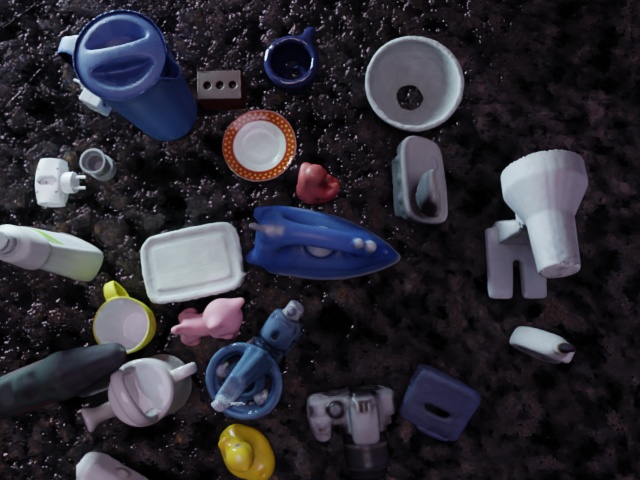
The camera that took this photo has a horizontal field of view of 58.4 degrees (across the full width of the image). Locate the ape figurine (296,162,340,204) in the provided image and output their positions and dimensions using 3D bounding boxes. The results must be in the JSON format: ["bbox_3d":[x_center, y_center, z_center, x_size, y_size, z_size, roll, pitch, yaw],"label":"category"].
[{"bbox_3d":[-0.007,-0.100,0.959,0.076,0.092,0.078,-32,83,-3],"label":"ape figurine"}]

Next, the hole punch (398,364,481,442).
[{"bbox_3d":[0.188,0.262,0.907,0.108,0.091,0.101,24,83,4],"label":"hole punch"}]

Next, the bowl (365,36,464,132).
[{"bbox_3d":[0.158,-0.258,0.986,0.167,0.075,0.167,0,82,1],"label":"bowl"}]

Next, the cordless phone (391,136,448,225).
[{"bbox_3d":[0.168,-0.104,0.910,0.094,0.185,0.147,-7,82,0],"label":"cordless phone"}]

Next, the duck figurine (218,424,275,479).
[{"bbox_3d":[-0.119,0.343,0.904,0.104,0.086,0.077,43,85,6],"label":"duck figurine"}]

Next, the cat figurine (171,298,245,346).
[{"bbox_3d":[-0.175,0.131,0.918,0.128,0.118,0.067,-13,82,-1],"label":"cat figurine"}]

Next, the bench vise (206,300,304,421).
[{"bbox_3d":[-0.106,0.178,0.859,0.121,0.220,0.207,17,83,4],"label":"bench vise"}]

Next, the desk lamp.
[{"bbox_3d":[0.333,-0.014,0.881,0.118,0.213,0.203,-1,82,1],"label":"desk lamp"}]

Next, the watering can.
[{"bbox_3d":[-0.272,0.235,0.867,0.101,0.194,0.173,41,85,6],"label":"watering can"}]

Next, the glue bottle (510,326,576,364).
[{"bbox_3d":[0.352,0.163,0.877,0.078,0.173,0.037,27,84,5],"label":"glue bottle"}]

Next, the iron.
[{"bbox_3d":[0.008,0.003,0.920,0.258,0.141,0.119,7,82,2],"label":"iron"}]

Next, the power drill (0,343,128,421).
[{"bbox_3d":[-0.370,0.202,0.866,0.229,0.208,0.075,-21,82,-2],"label":"power drill"}]

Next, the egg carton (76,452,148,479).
[{"bbox_3d":[-0.329,0.410,0.907,0.150,0.069,0.107,27,84,4],"label":"egg carton"}]

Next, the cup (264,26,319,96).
[{"bbox_3d":[-0.040,-0.301,0.985,0.091,0.095,0.118,28,84,5],"label":"cup"}]

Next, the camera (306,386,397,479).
[{"bbox_3d":[0.054,0.304,0.899,0.143,0.101,0.137,-6,82,0],"label":"camera"}]
